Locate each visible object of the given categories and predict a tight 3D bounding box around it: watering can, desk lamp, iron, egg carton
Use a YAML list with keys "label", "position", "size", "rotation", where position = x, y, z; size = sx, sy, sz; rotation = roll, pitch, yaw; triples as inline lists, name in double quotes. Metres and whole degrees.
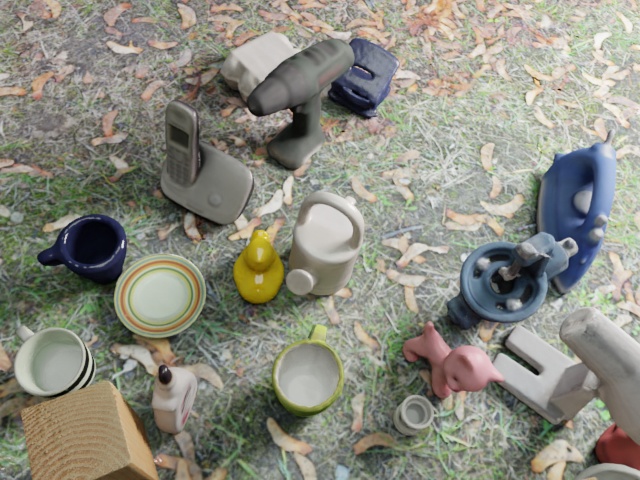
- label: "watering can"
  position: [0.010, 0.004, 0.813]
  size: [0.101, 0.194, 0.173]
  rotation: [8, 61, -3]
- label: "desk lamp"
  position: [0.358, 0.178, 0.753]
  size: [0.203, 0.213, 0.118]
  rotation: [35, 63, 12]
- label: "iron"
  position: [0.434, -0.051, 0.927]
  size: [0.118, 0.141, 0.258]
  rotation: [16, 61, 2]
- label: "egg carton"
  position: [-0.100, -0.313, 1.041]
  size: [0.150, 0.069, 0.107]
  rotation: [-37, 72, -23]

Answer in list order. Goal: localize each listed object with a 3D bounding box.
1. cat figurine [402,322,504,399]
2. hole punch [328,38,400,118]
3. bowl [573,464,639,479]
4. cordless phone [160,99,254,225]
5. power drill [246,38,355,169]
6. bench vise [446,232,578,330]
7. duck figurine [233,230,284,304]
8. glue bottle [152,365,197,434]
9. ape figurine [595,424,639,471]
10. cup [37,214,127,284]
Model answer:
- label: "cat figurine"
  position: [0.184, 0.165, 0.792]
  size: [0.067, 0.118, 0.127]
  rotation: [-34, 71, -22]
- label: "hole punch"
  position: [0.079, -0.295, 1.042]
  size: [0.108, 0.091, 0.101]
  rotation: [30, 62, 9]
- label: "bowl"
  position: [0.371, 0.377, 0.727]
  size: [0.167, 0.075, 0.167]
  rotation: [3, 61, -6]
- label: "cordless phone"
  position: [-0.171, -0.117, 0.859]
  size: [0.147, 0.185, 0.094]
  rotation: [25, 62, 7]
- label: "power drill"
  position: [-0.034, -0.213, 0.915]
  size: [0.075, 0.208, 0.230]
  rotation: [35, 63, 12]
- label: "bench vise"
  position: [0.288, 0.029, 0.821]
  size: [0.121, 0.220, 0.208]
  rotation: [41, 65, 15]
- label: "duck figurine"
  position: [-0.090, 0.035, 0.844]
  size: [0.077, 0.086, 0.104]
  rotation: [3, 61, -6]
- label: "glue bottle"
  position: [-0.182, 0.185, 0.702]
  size: [0.037, 0.173, 0.078]
  rotation: [11, 61, -1]
- label: "ape figurine"
  position: [0.426, 0.280, 0.776]
  size: [0.076, 0.092, 0.078]
  rotation: [4, 61, -5]
- label: "cup"
  position: [-0.328, 0.027, 0.813]
  size: [0.118, 0.095, 0.091]
  rotation: [-17, 65, -16]
